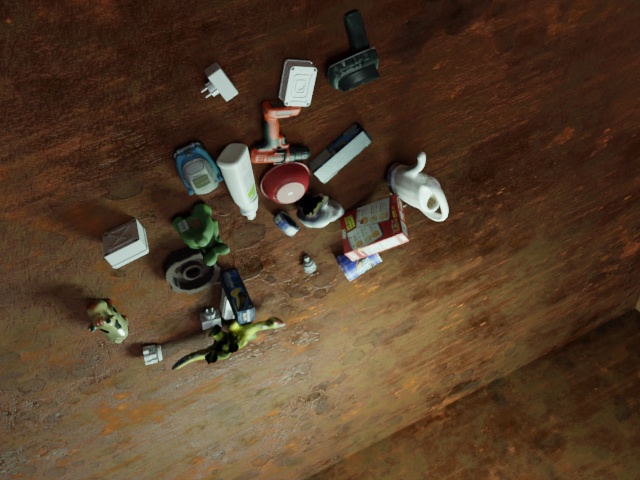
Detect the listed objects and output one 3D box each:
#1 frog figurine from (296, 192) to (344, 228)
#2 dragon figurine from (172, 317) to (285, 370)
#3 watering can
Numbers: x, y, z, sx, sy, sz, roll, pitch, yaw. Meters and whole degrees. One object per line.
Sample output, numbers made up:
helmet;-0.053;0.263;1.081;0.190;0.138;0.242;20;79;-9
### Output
frog figurine;0.005;-0.084;1.668;0.137;0.125;0.157;-11;153;27
dragon figurine;-0.316;0.373;1.872;0.408;0.124;0.241;-27;161;14
watering can;0.309;-0.191;1.665;0.105;0.227;0.340;-45;136;-12
